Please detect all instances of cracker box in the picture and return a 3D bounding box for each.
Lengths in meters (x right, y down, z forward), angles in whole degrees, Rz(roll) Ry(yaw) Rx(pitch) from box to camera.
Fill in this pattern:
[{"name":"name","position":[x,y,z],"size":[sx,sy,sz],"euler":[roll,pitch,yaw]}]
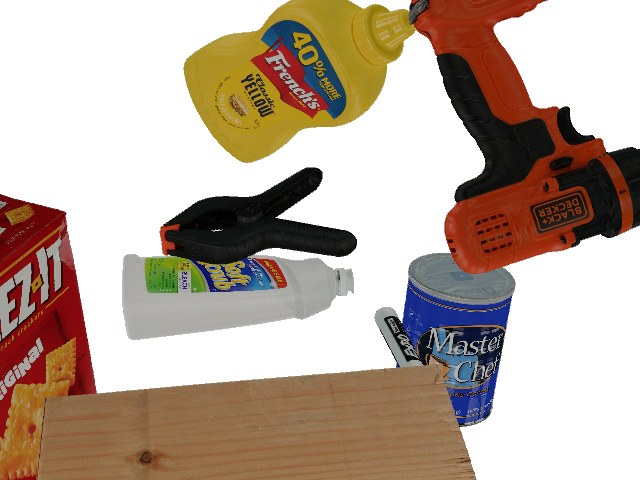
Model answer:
[{"name":"cracker box","position":[-0.235,0.101,0.759],"size":[0.072,0.214,0.164],"euler":[12,35,20]}]

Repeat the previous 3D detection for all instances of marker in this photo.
[{"name":"marker","position":[0.067,0.090,0.836],"size":[0.020,0.020,0.121],"euler":[0,28,-14]}]

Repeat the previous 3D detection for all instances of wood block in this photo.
[{"name":"wood block","position":[-0.034,0.131,0.546],"size":[0.206,0.090,0.091],"euler":[-4,37,-6]}]

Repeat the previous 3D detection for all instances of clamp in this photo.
[{"name":"clamp","position":[-0.059,-0.022,0.967],"size":[0.171,0.039,0.120],"euler":[-3,33,-7]}]

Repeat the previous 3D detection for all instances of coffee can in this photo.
[{"name":"coffee can","position":[0.129,0.096,1.048],"size":[0.103,0.140,0.103],"euler":[5,23,-2]}]

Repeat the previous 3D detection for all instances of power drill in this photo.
[{"name":"power drill","position":[0.147,-0.089,0.669],"size":[0.184,0.187,0.057],"euler":[-18,-1,-5]}]

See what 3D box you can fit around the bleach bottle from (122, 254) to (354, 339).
[{"name":"bleach bottle","position":[-0.090,0.052,1.182],"size":[0.250,0.068,0.102],"euler":[-6,36,-5]}]

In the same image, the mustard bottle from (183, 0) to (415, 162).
[{"name":"mustard bottle","position":[-0.010,-0.125,0.776],"size":[0.192,0.096,0.058],"euler":[-17,18,41]}]
